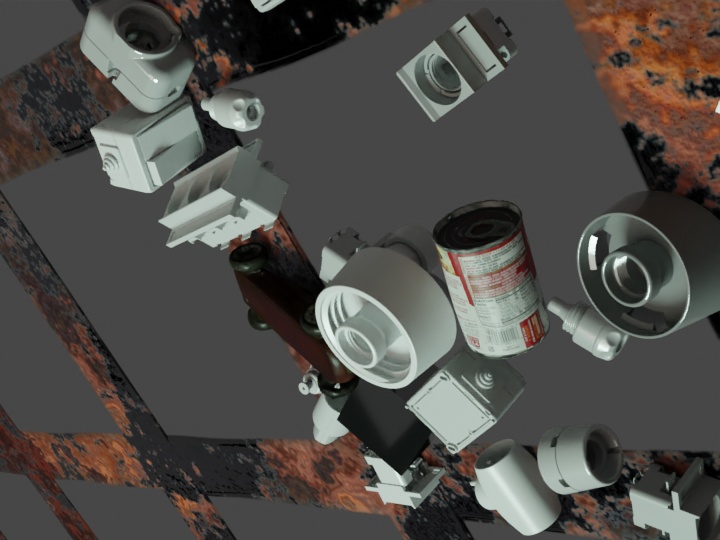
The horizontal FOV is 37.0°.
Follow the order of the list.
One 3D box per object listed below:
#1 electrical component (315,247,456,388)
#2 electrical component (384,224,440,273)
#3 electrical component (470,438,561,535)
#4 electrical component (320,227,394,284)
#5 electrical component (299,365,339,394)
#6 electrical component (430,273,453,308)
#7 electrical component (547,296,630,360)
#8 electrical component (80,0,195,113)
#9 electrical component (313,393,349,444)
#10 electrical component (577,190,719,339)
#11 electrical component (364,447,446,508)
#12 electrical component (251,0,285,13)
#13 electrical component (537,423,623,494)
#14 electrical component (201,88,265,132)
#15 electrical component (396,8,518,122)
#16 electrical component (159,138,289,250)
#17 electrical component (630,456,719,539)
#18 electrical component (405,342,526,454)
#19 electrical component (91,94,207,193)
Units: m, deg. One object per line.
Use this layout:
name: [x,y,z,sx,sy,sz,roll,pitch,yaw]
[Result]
electrical component: [0.014,0.043,0.842,0.108,0.060,0.108,27,140,26]
electrical component: [0.034,-0.006,0.878,0.045,0.055,0.045,28,140,26]
electrical component: [0.132,0.199,0.981,0.077,0.043,0.079,54,144,-10]
electrical component: [0.000,0.000,0.931,0.064,0.042,0.081,34,142,21]
electrical component: [-0.029,0.097,1.027,0.040,0.078,0.040,18,120,34]
electrical component: [0.046,0.033,0.903,0.045,0.055,0.045,27,140,26]
electrical component: [0.168,0.039,0.800,0.061,0.035,0.035,32,142,25]
electrical component: [-0.193,-0.193,0.938,0.095,0.054,0.059,46,145,3]
electrical component: [-0.025,0.146,1.094,0.043,0.043,0.081,40,144,11]
electrical component: [0.198,-0.004,0.723,0.099,0.064,0.099,31,134,39]
electrical component: [0.040,0.199,1.080,0.081,0.042,0.063,-6,115,48]
electrical component: [-0.047,-0.228,0.746,0.096,0.061,0.061,-15,112,51]
electrical component: [0.181,0.153,0.878,0.047,0.055,0.055,-22,106,49]
electrical component: [-0.112,-0.139,0.922,0.061,0.035,0.035,16,134,39]
electrical component: [0.067,-0.138,0.711,0.042,0.064,0.081,51,145,-7]
electrical component: [-0.122,-0.062,0.974,0.063,0.078,0.121,30,152,-27]
electrical component: [0.249,0.186,0.848,0.064,0.042,0.081,15,133,39]
electrical component: [0.094,0.101,0.912,0.062,0.061,0.096,44,144,5]
electrical component: [-0.192,-0.114,0.975,0.061,0.096,0.061,13,132,34]
